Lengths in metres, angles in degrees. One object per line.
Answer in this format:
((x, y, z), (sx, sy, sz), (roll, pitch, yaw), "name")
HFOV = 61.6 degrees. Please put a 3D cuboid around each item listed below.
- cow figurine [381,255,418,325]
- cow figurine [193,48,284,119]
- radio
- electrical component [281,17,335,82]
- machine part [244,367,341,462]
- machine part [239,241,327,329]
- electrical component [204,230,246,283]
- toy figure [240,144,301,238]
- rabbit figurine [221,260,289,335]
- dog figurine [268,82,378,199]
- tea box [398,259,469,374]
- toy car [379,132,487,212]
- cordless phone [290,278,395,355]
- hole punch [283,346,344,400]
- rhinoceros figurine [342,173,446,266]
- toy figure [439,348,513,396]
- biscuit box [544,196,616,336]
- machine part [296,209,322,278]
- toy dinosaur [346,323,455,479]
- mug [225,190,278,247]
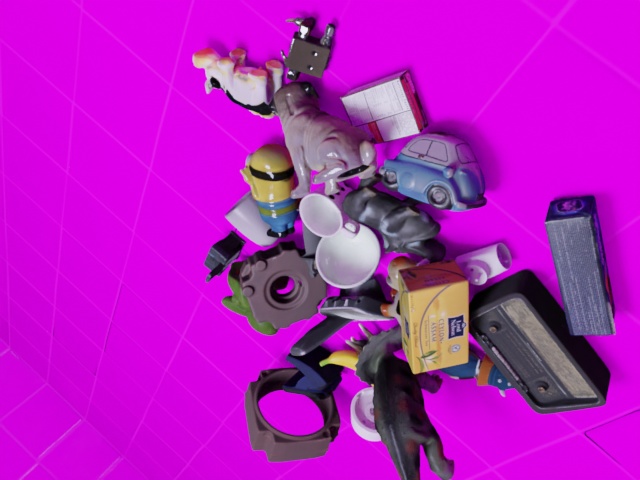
((0.178, 0.112, 0.948), (0.127, 0.085, 0.194), (-16, 113, 42), "cow figurine")
((-0.142, -0.272, 0.924), (0.168, 0.068, 0.098), (24, 139, 22), "cow figurine")
((0.346, 0.171, 0.871), (0.229, 0.073, 0.131), (51, 135, -4), "radio")
((-0.022, -0.295, 0.832), (0.078, 0.045, 0.102), (10, 135, -4), "electrical component")
((-0.064, 0.391, 1.230), (0.201, 0.201, 0.087), (0, 130, -18), "machine part")
((-0.071, 0.091, 1.068), (0.056, 0.179, 0.179), (-126, 13, -67), "machine part")
((-0.220, 0.041, 1.172), (0.048, 0.119, 0.074), (39, 139, 6), "electrical component")
((-0.080, -0.091, 0.998), (0.089, 0.082, 0.179), (-1, 116, 24), "toy figure")
((-0.148, 0.136, 1.185), (0.159, 0.121, 0.170), (9, 123, 40), "rabbit figurine")
((0.004, -0.177, 0.828), (0.172, 0.121, 0.190), (-20, 83, 37), "dog figurine")
((0.182, 0.124, 0.860), (0.098, 0.068, 0.169), (-12, 120, -2), "tea box")
((0.174, -0.106, 0.790), (0.162, 0.109, 0.102), (27, 112, 34), "toy car")
((0.035, 0.156, 1.005), (0.147, 0.184, 0.088), (-12, 109, 55), "cordless phone")
((-0.013, 0.286, 1.194), (0.116, 0.142, 0.092), (6, 99, 21), "hole punch")
((0.125, -0.026, 0.877), (0.190, 0.073, 0.112), (31, 122, -3), "rhinoceros figurine")
((0.281, 0.229, 0.976), (0.155, 0.058, 0.064), (15, 135, 22), "toy figure")
((0.372, 0.039, 0.763), (0.063, 0.059, 0.202), (-7, 117, 33), "biscuit box")
((-0.002, -0.003, 1.014), (0.039, 0.084, 0.138), (20, 126, 57), "machine part")
((0.143, 0.303, 0.968), (0.131, 0.405, 0.192), (-38, 116, 19), "toy dinosaur")
((-0.133, -0.033, 1.082), (0.107, 0.081, 0.109), (47, 140, -11), "mug")
